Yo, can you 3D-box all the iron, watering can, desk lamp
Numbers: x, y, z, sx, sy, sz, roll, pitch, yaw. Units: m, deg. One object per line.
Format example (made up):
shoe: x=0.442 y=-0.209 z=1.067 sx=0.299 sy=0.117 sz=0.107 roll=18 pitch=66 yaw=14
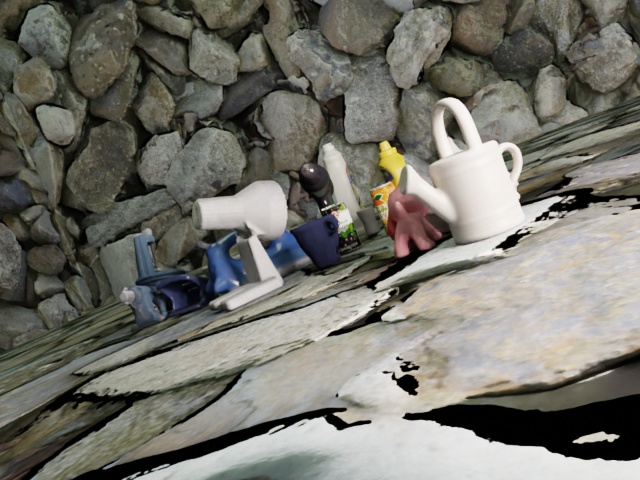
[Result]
iron: x=-0.139 y=0.027 z=1.261 sx=0.259 sy=0.141 sz=0.118 roll=-24 pitch=5 yaw=-25
watering can: x=0.193 y=-0.098 z=0.783 sx=0.173 sy=0.194 sz=0.100 roll=-25 pitch=5 yaw=-33
desk lamp: x=-0.146 y=0.003 z=1.112 sx=0.204 sy=0.213 sz=0.117 roll=-25 pitch=5 yaw=-34

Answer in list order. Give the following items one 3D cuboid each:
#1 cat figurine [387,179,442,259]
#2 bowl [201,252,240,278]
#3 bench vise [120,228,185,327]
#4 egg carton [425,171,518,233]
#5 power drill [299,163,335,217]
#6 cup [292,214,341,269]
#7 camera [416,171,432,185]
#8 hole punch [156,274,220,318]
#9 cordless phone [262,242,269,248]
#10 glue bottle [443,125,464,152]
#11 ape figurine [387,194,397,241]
cat figurine: x=0.138 y=-0.043 z=0.900 sx=0.067 sy=0.118 sz=0.128 roll=-20 pitch=5 yaw=22
bowl: x=-0.226 y=0.077 z=1.528 sx=0.167 sy=0.075 sz=0.167 roll=-22 pitch=4 yaw=2
bench vise: x=-0.400 y=0.082 z=1.369 sx=0.121 sy=0.220 sz=0.207 roll=-22 pitch=4 yaw=5
egg carton: x=0.249 y=-0.066 z=0.947 sx=0.150 sy=0.069 sz=0.107 roll=-24 pitch=5 yaw=-24
power drill: x=0.016 y=-0.074 z=1.287 sx=0.075 sy=0.208 sz=0.229 roll=-22 pitch=4 yaw=5
cup: x=0.010 y=0.004 z=1.111 sx=0.092 sy=0.095 sz=0.117 roll=-25 pitch=5 yaw=-36
camera: x=0.214 y=-0.105 z=1.410 sx=0.142 sy=0.101 sz=0.137 roll=-19 pitch=5 yaw=36
hole punch: x=-0.302 y=0.117 z=1.309 sx=0.108 sy=0.091 sz=0.101 roll=-20 pitch=5 yaw=26
cordless phone: x=-0.172 y=0.004 z=1.430 sx=0.094 sy=0.185 sz=0.148 roll=-20 pitch=5 yaw=25
glue bottle: x=0.262 y=-0.140 z=1.102 sx=0.037 sy=0.173 sz=0.078 roll=-25 pitch=5 yaw=-29
ape figurine: x=0.153 y=-0.047 z=1.052 sx=0.076 sy=0.092 sz=0.078 roll=-19 pitch=5 yaw=30
